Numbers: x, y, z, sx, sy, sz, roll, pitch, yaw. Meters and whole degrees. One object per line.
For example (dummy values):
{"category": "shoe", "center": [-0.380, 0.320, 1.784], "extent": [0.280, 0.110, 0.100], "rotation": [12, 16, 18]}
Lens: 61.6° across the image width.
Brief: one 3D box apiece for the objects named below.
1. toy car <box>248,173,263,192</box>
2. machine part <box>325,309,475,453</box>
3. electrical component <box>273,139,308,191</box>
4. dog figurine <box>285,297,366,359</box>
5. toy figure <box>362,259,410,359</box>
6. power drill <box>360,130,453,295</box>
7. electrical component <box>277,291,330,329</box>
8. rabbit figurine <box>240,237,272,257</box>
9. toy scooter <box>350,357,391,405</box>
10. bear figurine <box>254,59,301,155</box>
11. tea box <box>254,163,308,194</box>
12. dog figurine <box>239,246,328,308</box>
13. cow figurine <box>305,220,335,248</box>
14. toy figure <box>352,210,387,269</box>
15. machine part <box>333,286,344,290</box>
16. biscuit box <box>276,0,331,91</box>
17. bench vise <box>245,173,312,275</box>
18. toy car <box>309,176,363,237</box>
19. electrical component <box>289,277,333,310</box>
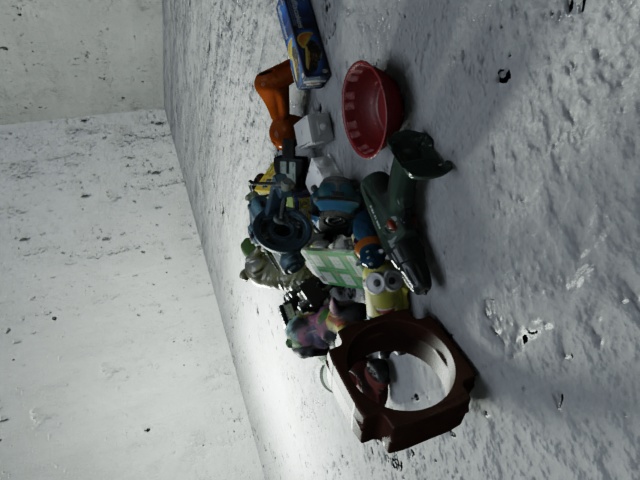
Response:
{"category": "toy car", "center": [-0.139, -0.132, 1.520], "extent": [0.202, 0.089, 0.053], "rotation": [-124, 26, -49]}
{"category": "machine part", "center": [0.125, 0.219, 0.860], "extent": [0.201, 0.201, 0.087], "rotation": [-123, 27, -44]}
{"category": "electrical component", "center": [-0.069, -0.175, 1.235], "extent": [0.048, 0.075, 0.119], "rotation": [-50, -41, -67]}
{"category": "dog figurine", "center": [0.013, 0.191, 1.192], "extent": [0.219, 0.192, 0.108], "rotation": [96, 159, -73]}
{"category": "toy figure", "center": [0.119, 0.125, 1.000], "extent": [0.089, 0.082, 0.180], "rotation": [21, 123, 64]}
{"category": "power drill", "center": [0.143, -0.054, 0.857], "extent": [0.207, 0.086, 0.232], "rotation": [92, 159, -52]}
{"category": "electrical component", "center": [-0.036, 0.176, 1.359], "extent": [0.058, 0.134, 0.115], "rotation": [113, 141, -61]}
{"category": "rabbit figurine", "center": [-0.129, 0.031, 1.470], "extent": [0.121, 0.170, 0.159], "rotation": [120, 135, -62]}
{"category": "toy scooter", "center": [0.099, 0.312, 1.168], "extent": [0.184, 0.075, 0.135], "rotation": [2, 104, 64]}
{"category": "bear figurine", "center": [-0.074, -0.307, 1.262], "extent": [0.120, 0.132, 0.195], "rotation": [38, 154, 62]}
{"category": "tea box", "center": [-0.096, -0.146, 1.372], "extent": [0.098, 0.068, 0.170], "rotation": [-57, 23, -9]}
{"category": "dog figurine", "center": [-0.089, 0.103, 1.301], "extent": [0.191, 0.172, 0.121], "rotation": [58, -175, 35]}
{"category": "cow figurine", "center": [-0.003, -0.005, 1.258], "extent": [0.167, 0.098, 0.068], "rotation": [82, 166, -75]}
{"category": "toy figure", "center": [0.093, 0.004, 0.980], "extent": [0.064, 0.058, 0.154], "rotation": [-52, 24, 32]}
{"category": "machine part", "center": [0.032, 0.081, 1.265], "extent": [0.139, 0.039, 0.084], "rotation": [-166, 70, -69]}
{"category": "biscuit box", "center": [-0.037, -0.422, 1.134], "extent": [0.059, 0.063, 0.202], "rotation": [144, 112, -67]}
{"category": "bench vise", "center": [-0.088, -0.056, 1.102], "extent": [0.240, 0.129, 0.224], "rotation": [105, 152, -52]}
{"category": "toy car", "center": [0.036, -0.076, 1.101], "extent": [0.161, 0.109, 0.103], "rotation": [88, -172, -67]}
{"category": "electrical component", "center": [-0.020, 0.116, 1.226], "extent": [0.063, 0.094, 0.021], "rotation": [57, 166, 0]}
